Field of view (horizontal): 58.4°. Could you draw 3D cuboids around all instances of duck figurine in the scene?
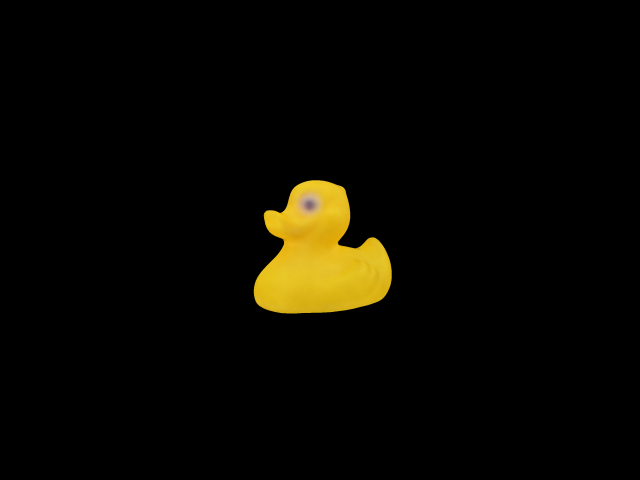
[{"bbox_3d":[0.004,0.001,0.400,0.105,0.086,0.077,-3,6,-33],"label":"duck figurine"}]
